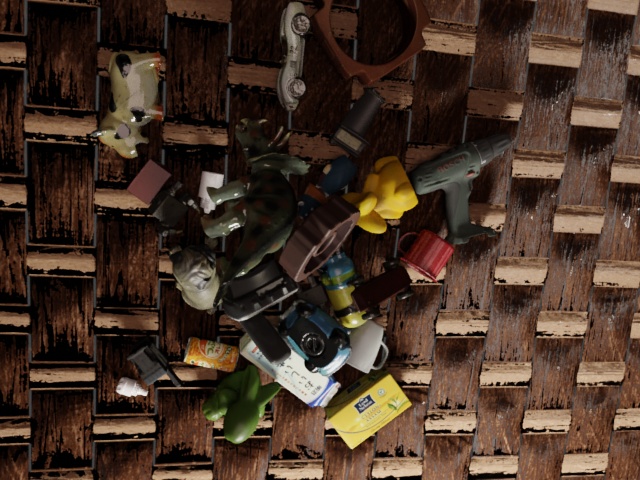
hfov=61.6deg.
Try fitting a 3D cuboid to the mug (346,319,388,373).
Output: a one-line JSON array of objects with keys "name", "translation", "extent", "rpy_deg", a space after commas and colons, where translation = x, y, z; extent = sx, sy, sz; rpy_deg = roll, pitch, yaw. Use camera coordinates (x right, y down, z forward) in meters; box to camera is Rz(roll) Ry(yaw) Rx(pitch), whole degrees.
[{"name": "mug", "translation": [0.102, 0.228, 1.168], "extent": [0.109, 0.081, 0.107], "rpy_deg": [27, 85, -9]}]

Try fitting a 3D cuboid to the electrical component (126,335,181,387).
[{"name": "electrical component", "translation": [-0.338, 0.259, 1.099], "extent": [0.048, 0.075, 0.119], "rpy_deg": [-34, 107, -4]}]

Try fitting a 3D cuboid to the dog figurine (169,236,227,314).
[{"name": "dog figurine", "translation": [-0.229, 0.083, 1.026], "extent": [0.121, 0.191, 0.172], "rpy_deg": [-28, 105, -4]}]

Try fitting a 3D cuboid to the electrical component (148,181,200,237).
[{"name": "electrical component", "translation": [-0.287, -0.057, 1.055], "extent": [0.102, 0.045, 0.078], "rpy_deg": [-46, 145, -3]}]

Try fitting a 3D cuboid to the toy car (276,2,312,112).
[{"name": "toy car", "translation": [-0.055, -0.350, 1.039], "extent": [0.056, 0.073, 0.201], "rpy_deg": [3, 99, -14]}]

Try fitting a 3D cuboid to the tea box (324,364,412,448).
[{"name": "tea box", "translation": [0.105, 0.368, 1.199], "extent": [0.169, 0.068, 0.098], "rpy_deg": [-37, 105, -1]}]

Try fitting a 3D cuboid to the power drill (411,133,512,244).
[{"name": "power drill", "translation": [0.320, -0.103, 1.148], "extent": [0.232, 0.086, 0.207], "rpy_deg": [-16, 106, -6]}]

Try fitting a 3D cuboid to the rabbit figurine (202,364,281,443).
[{"name": "rabbit figurine", "translation": [-0.150, 0.341, 1.096], "extent": [0.121, 0.170, 0.159], "rpy_deg": [39, 92, -15]}]

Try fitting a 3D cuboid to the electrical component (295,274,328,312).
[{"name": "electrical component", "translation": [-0.020, 0.123, 1.156], "extent": [0.063, 0.021, 0.094], "rpy_deg": [-24, 104, -5]}]

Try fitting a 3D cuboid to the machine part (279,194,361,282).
[{"name": "machine part", "translation": [-0.002, -0.003, 1.010], "extent": [0.056, 0.179, 0.179], "rpy_deg": [41, 91, 13]}]

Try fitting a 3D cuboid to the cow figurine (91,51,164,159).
[{"name": "cow figurine", "translation": [-0.357, -0.249, 0.999], "extent": [0.127, 0.086, 0.194], "rpy_deg": [-1, 103, -16]}]

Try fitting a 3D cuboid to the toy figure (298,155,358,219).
[{"name": "toy figure", "translation": [0.011, -0.106, 1.104], "extent": [0.154, 0.058, 0.064], "rpy_deg": [-45, 98, 5]}]

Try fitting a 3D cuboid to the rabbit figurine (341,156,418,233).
[{"name": "rabbit figurine", "translation": [0.108, -0.073, 1.093], "extent": [0.173, 0.162, 0.121], "rpy_deg": [-19, 116, 12]}]

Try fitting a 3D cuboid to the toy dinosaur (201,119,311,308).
[{"name": "toy dinosaur", "translation": [-0.104, -0.056, 0.973], "extent": [0.192, 0.405, 0.131], "rpy_deg": [-24, 135, 14]}]

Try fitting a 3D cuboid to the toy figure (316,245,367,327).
[{"name": "toy figure", "translation": [0.047, 0.099, 1.129], "extent": [0.082, 0.089, 0.180], "rpy_deg": [-17, 105, 1]}]

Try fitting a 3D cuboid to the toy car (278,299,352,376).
[{"name": "toy car", "translation": [-0.005, 0.194, 1.116], "extent": [0.162, 0.103, 0.109], "rpy_deg": [43, 107, 8]}]

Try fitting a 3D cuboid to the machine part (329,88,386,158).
[{"name": "machine part", "translation": [0.082, -0.243, 1.102], "extent": [0.084, 0.039, 0.138], "rpy_deg": [28, 96, -5]}]

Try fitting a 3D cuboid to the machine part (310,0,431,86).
[{"name": "machine part", "translation": [0.095, -0.422, 1.047], "extent": [0.201, 0.087, 0.200], "rpy_deg": [-34, 104, -1]}]

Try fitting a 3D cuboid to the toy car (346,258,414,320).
[{"name": "toy car", "translation": [0.123, 0.101, 1.113], "extent": [0.202, 0.053, 0.089], "rpy_deg": [-22, 87, -47]}]

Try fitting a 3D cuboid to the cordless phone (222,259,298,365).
[{"name": "cordless phone", "translation": [-0.091, 0.143, 1.056], "extent": [0.146, 0.088, 0.184], "rpy_deg": [-26, 62, -29]}]
